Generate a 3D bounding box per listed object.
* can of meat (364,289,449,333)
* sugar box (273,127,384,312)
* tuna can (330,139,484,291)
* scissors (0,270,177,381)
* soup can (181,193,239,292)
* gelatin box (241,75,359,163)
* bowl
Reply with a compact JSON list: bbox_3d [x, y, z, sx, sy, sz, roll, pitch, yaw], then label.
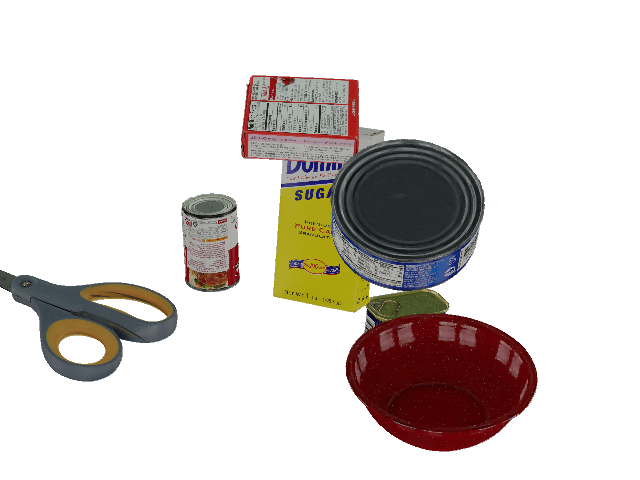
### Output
[{"bbox_3d":[0.102,0.114,1.315,0.101,0.084,0.057,-8,29,-25],"label":"can of meat"},{"bbox_3d":[0.007,-0.025,1.046,0.093,0.176,0.048,9,16,22],"label":"sugar box"},{"bbox_3d":[0.048,-0.014,0.605,0.086,0.086,0.034,0,-36,0],"label":"tuna can"},{"bbox_3d":[-0.194,0.045,0.697,0.202,0.016,0.096,9,36,12],"label":"scissors"},{"bbox_3d":[-0.133,0.002,1.296,0.068,0.102,0.068,0,26,0],"label":"soup can"},{"bbox_3d":[-0.015,-0.094,0.826,0.089,0.030,0.073,2,45,0],"label":"gelatin box"},{"bbox_3d":[0.102,0.130,0.916,0.162,0.055,0.162,0,32,0],"label":"bowl"}]
